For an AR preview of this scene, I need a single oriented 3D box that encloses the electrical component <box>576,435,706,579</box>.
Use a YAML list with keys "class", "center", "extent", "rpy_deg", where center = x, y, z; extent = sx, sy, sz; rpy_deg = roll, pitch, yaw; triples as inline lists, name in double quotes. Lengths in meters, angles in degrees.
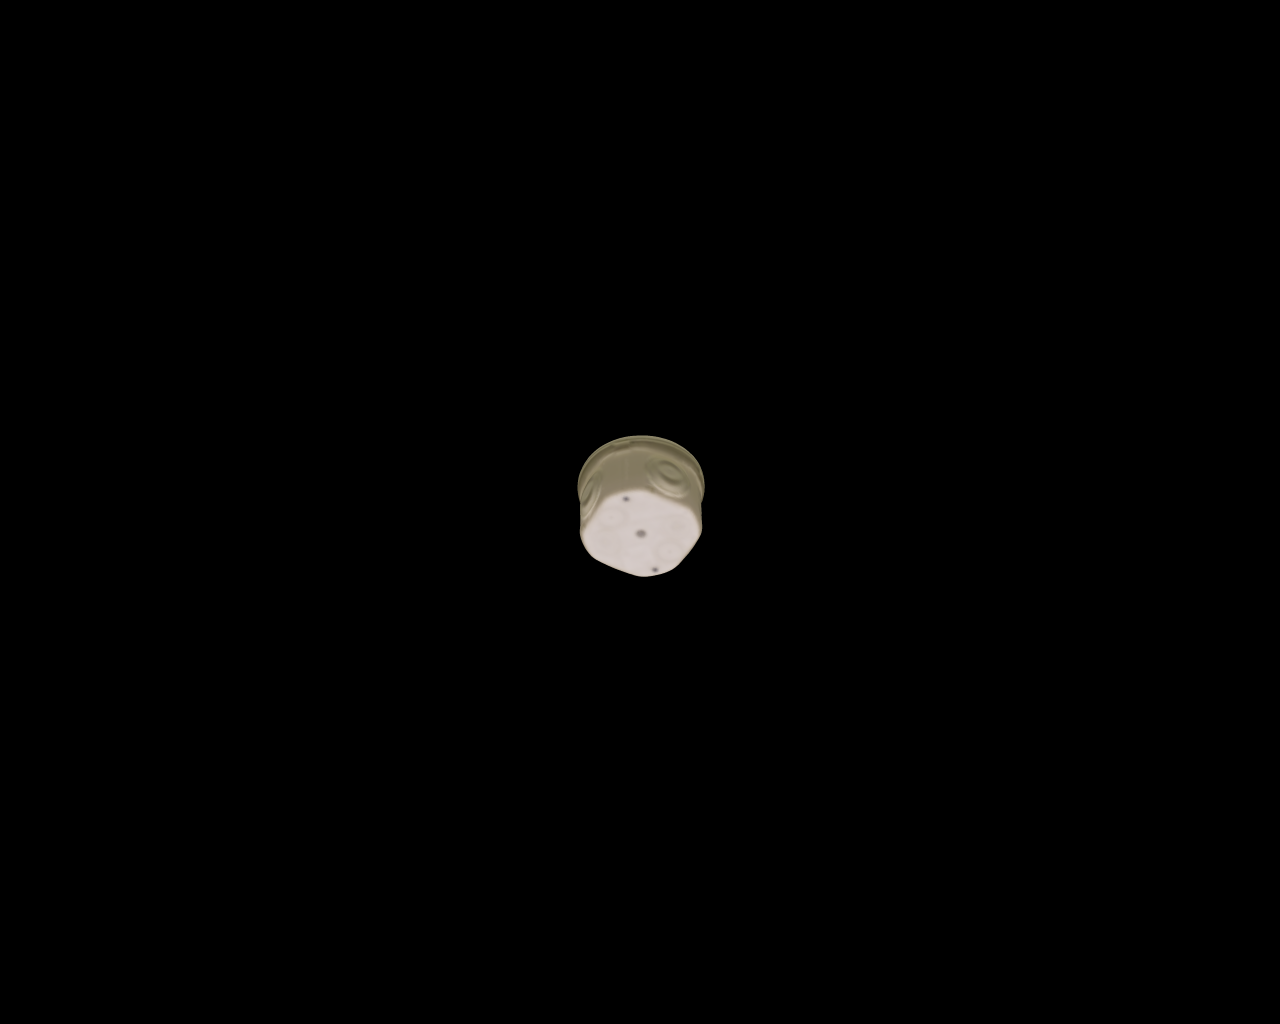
- class: "electrical component"
  center: [0.001, -0.003, 0.650]
  extent: [0.080, 0.080, 0.051]
  rpy_deg: [0, 41, 0]
